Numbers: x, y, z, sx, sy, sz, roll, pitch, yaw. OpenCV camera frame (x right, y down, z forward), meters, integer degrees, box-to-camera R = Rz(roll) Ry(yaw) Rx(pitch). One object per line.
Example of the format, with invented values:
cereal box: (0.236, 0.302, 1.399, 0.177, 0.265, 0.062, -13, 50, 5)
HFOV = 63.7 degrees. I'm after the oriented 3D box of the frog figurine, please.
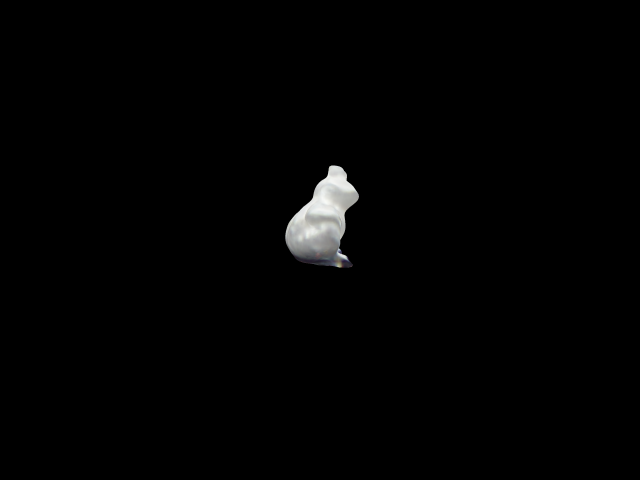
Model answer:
frog figurine: (0.003, -0.043, 0.850, 0.122, 0.158, 0.138, 1, 9, 5)
